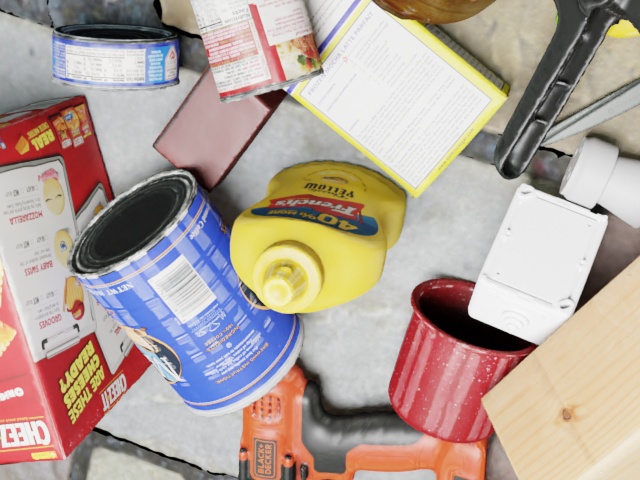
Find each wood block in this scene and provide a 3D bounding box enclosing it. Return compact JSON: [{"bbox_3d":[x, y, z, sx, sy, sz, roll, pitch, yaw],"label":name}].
[{"bbox_3d":[0.206,0.074,0.634,0.090,0.091,0.206,15,129,-38],"label":"wood block"}]

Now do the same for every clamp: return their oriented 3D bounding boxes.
[{"bbox_3d":[0.167,-0.137,0.633,0.165,0.036,0.210,-14,74,42],"label":"clamp"}]

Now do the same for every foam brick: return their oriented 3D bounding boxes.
[{"bbox_3d":[-0.068,-0.083,0.733,0.051,0.053,0.078,38,113,-2],"label":"foam brick"}]

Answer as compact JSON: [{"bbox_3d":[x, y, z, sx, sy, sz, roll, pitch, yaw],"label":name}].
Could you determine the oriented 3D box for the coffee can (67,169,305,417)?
[{"bbox_3d":[-0.089,0.037,0.730,0.103,0.102,0.140,-24,120,19],"label":"coffee can"}]

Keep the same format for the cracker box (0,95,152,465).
[{"bbox_3d":[-0.198,0.022,0.738,0.072,0.164,0.214,-8,106,17],"label":"cracker box"}]

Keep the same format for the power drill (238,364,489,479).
[{"bbox_3d":[0.029,0.182,0.797,0.188,0.057,0.184,5,114,10],"label":"power drill"}]

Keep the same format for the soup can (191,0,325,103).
[{"bbox_3d":[-0.044,-0.142,0.653,0.069,0.068,0.102,-13,102,16],"label":"soup can"}]

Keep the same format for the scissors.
[{"bbox_3d":[0.228,-0.126,0.671,0.202,0.016,0.096,-12,103,16],"label":"scissors"}]

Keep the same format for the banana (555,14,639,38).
[{"bbox_3d":[0.225,-0.192,0.634,0.069,0.037,0.198,40,111,8],"label":"banana"}]

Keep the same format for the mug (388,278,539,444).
[{"bbox_3d":[0.107,0.087,0.736,0.117,0.093,0.081,10,117,-13],"label":"mug"}]

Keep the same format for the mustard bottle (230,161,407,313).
[{"bbox_3d":[-0.004,0.000,0.671,0.096,0.191,0.058,13,110,8],"label":"mustard bottle"}]

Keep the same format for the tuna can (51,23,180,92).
[{"bbox_3d":[-0.137,-0.124,0.717,0.086,0.086,0.034,7,108,10],"label":"tuna can"}]

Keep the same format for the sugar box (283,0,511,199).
[{"bbox_3d":[0.028,-0.119,0.704,0.176,0.048,0.093,41,112,1],"label":"sugar box"}]
